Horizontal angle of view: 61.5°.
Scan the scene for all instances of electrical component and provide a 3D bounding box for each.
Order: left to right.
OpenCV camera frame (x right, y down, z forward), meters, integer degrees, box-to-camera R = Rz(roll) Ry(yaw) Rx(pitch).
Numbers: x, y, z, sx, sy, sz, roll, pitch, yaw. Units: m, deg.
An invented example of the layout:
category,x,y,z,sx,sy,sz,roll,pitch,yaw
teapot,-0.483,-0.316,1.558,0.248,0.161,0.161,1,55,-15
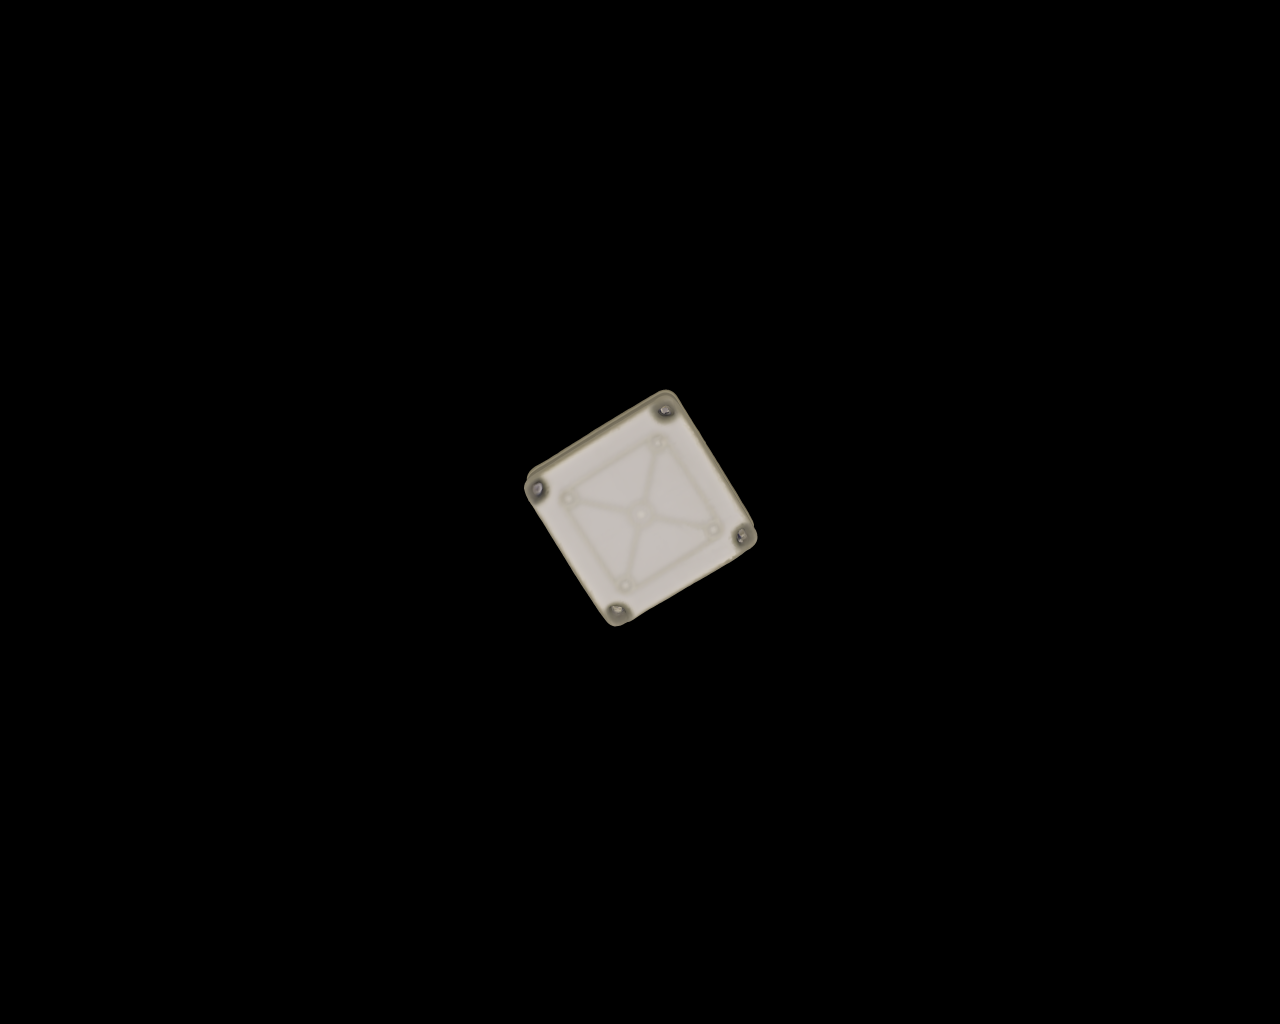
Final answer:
category,x,y,z,sx,sy,sz,roll,pitch,yaw
electrical component,0.001,-0.003,0.650,0.109,0.108,0.056,-31,8,5
